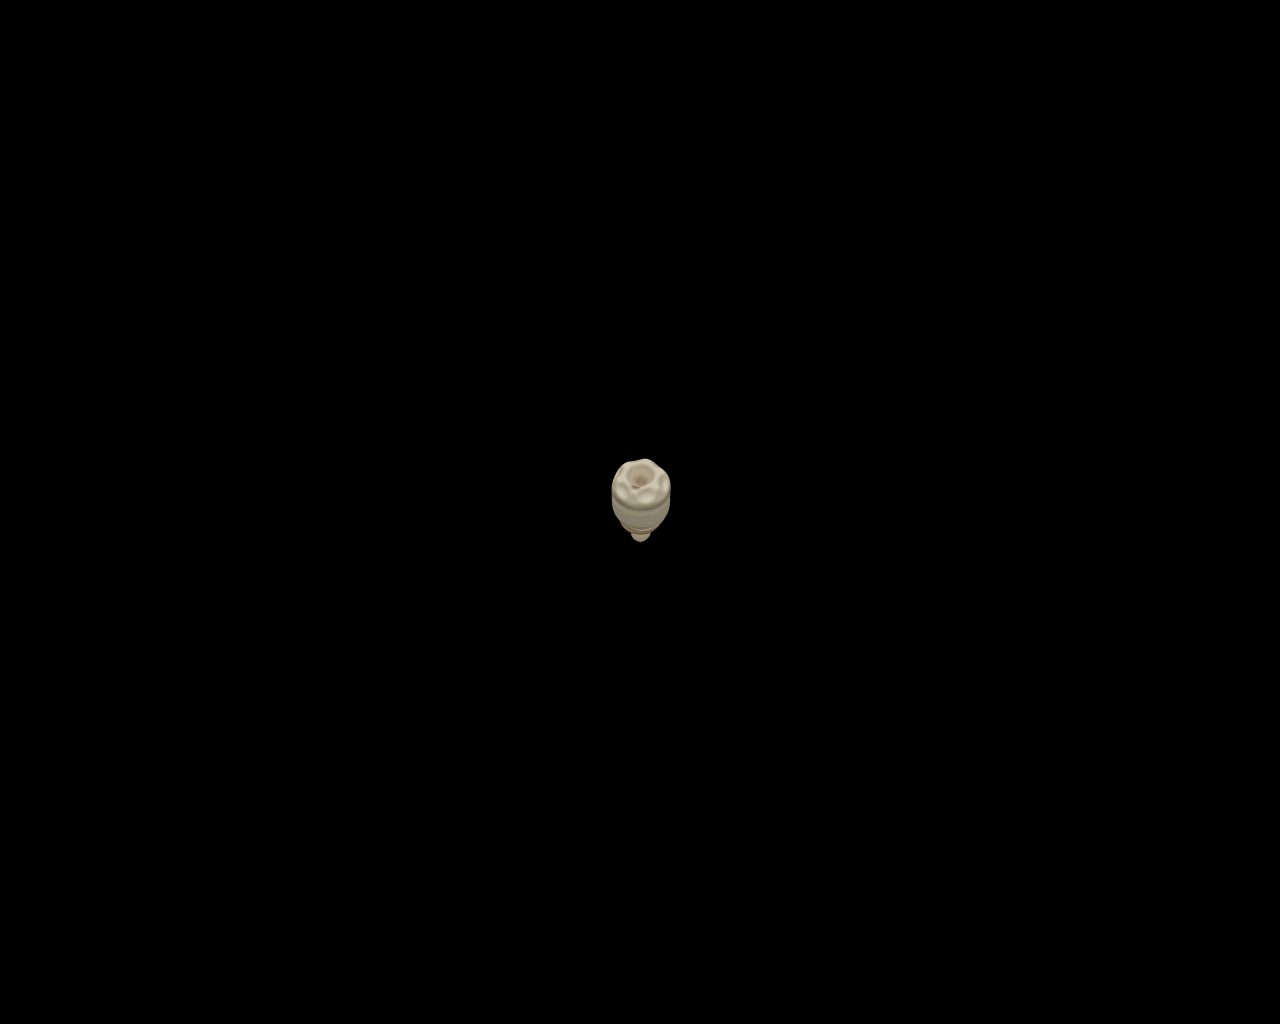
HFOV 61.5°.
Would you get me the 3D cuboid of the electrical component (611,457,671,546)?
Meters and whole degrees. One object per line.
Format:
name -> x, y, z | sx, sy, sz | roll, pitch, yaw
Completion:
electrical component -> 0.001, -0.003, 0.650 | 0.035, 0.035, 0.061 | 0, -40, 0
